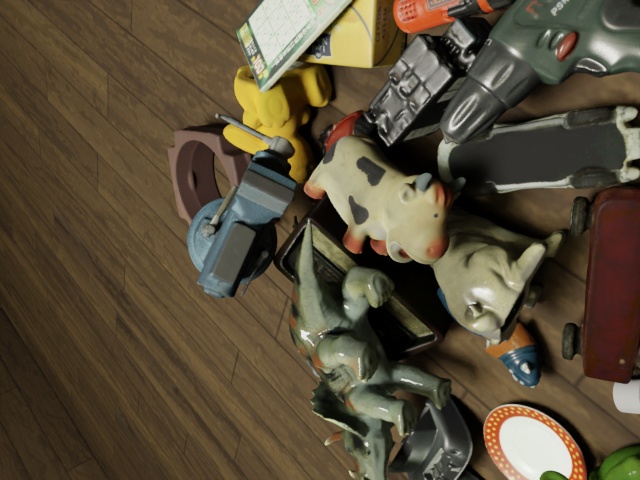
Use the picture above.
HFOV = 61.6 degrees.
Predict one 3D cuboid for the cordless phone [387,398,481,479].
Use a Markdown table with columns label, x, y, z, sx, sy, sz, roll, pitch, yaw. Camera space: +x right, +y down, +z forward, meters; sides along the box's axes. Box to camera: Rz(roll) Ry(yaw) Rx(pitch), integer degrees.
| label | x | y | z | sx | sy | sz | roll | pitch | yaw |
| --- | --- | --- | --- | --- | --- | --- | --- | --- | --- |
| cordless phone | 0.200 | 0.317 | 0.740 | 0.184 | 0.089 | 0.146 | 33 | 129 | 19 |

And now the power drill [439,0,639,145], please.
| label | x | y | z | sx | sy | sz | roll | pitch | yaw |
| --- | --- | --- | --- | --- | --- | --- | --- | --- | --- |
| power drill | 0.238 | -0.137 | 0.438 | 0.207 | 0.086 | 0.232 | 39 | 107 | 27 |

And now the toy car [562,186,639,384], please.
| label | x | y | z | sx | sy | sz | roll | pitch | yaw |
| --- | --- | --- | --- | --- | --- | --- | --- | --- | --- |
| toy car | 0.289 | 0.045 | 0.524 | 0.089 | 0.053 | 0.201 | 4 | 111 | 26 |

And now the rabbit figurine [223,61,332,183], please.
| label | x | y | z | sx | sy | sz | roll | pitch | yaw |
| --- | --- | --- | --- | --- | --- | --- | --- | --- | --- |
| rabbit figurine | -0.065 | -0.159 | 0.770 | 0.163 | 0.122 | 0.173 | 11 | 135 | 37 |

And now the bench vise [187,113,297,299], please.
| label | x | y | z | sx | sy | sz | roll | pitch | yaw |
| --- | --- | --- | --- | --- | --- | --- | --- | --- | --- |
| bench vise | -0.108 | -0.034 | 0.736 | 0.241 | 0.129 | 0.223 | -179 | 101 | -75 |

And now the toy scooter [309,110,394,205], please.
| label | x | y | z | sx | sy | sz | roll | pitch | yaw |
| --- | --- | --- | --- | --- | --- | --- | --- | --- | --- |
| toy scooter | 0.036 | -0.082 | 0.724 | 0.135 | 0.075 | 0.183 | 13 | 121 | 43 |

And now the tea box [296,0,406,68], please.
| label | x | y | z | sx | sy | sz | roll | pitch | yaw |
| --- | --- | --- | --- | --- | --- | --- | --- | --- | --- |
| tea box | 0.020 | -0.268 | 0.659 | 0.170 | 0.068 | 0.098 | 20 | 120 | 40 |

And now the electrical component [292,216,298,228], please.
| label | x | y | z | sx | sy | sz | roll | pitch | yaw |
| --- | --- | --- | --- | --- | --- | --- | --- | --- | --- |
| electrical component | -0.001 | -0.002 | 0.820 | 0.102 | 0.045 | 0.078 | 12 | 114 | 44 |

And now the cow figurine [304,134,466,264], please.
| label | x | y | z | sx | sy | sz | roll | pitch | yaw |
| --- | --- | --- | --- | --- | --- | --- | --- | --- | --- |
| cow figurine | 0.071 | -0.047 | 0.574 | 0.195 | 0.085 | 0.127 | 55 | 130 | 40 |

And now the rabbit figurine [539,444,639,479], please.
| label | x | y | z | sx | sy | sz | roll | pitch | yaw |
| --- | --- | --- | --- | --- | --- | --- | --- | --- | --- |
| rabbit figurine | 0.298 | 0.276 | 0.527 | 0.159 | 0.170 | 0.121 | -1 | 106 | 47 |

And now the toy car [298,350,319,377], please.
| label | x | y | z | sx | sy | sz | roll | pitch | yaw |
| --- | --- | --- | --- | --- | --- | --- | --- | --- | --- |
| toy car | 0.012 | 0.121 | 0.823 | 0.103 | 0.109 | 0.161 | 7 | 104 | 64 |

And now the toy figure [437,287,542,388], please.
| label | x | y | z | sx | sy | sz | roll | pitch | yaw |
| --- | --- | --- | --- | --- | --- | --- | --- | --- | --- |
| toy figure | 0.206 | 0.102 | 0.634 | 0.058 | 0.064 | 0.154 | -47 | 72 | 15 |

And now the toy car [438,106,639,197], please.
| label | x | y | z | sx | sy | sz | roll | pitch | yaw |
| --- | --- | --- | --- | --- | --- | --- | --- | --- | --- |
| toy car | 0.213 | -0.086 | 0.538 | 0.202 | 0.056 | 0.073 | -1 | 100 | 40 |

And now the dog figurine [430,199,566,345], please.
| label | x | y | z | sx | sy | sz | roll | pitch | yaw |
| --- | --- | --- | --- | --- | --- | --- | --- | --- | --- |
| dog figurine | 0.140 | 0.015 | 0.587 | 0.191 | 0.172 | 0.121 | 28 | 115 | 28 |

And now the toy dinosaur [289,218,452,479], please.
| label | x | y | z | sx | sy | sz | roll | pitch | yaw |
| --- | --- | --- | --- | --- | --- | --- | --- | --- | --- |
| toy dinosaur | 0.028 | 0.135 | 0.664 | 0.192 | 0.131 | 0.404 | -3 | 121 | 44 |

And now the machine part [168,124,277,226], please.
| label | x | y | z | sx | sy | sz | roll | pitch | yaw |
| --- | --- | --- | --- | --- | --- | --- | --- | --- | --- |
| machine part | -0.168 | -0.095 | 0.928 | 0.201 | 0.087 | 0.201 | 15 | 119 | 43 |

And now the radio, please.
| label | x | y | z | sx | sy | sz | roll | pitch | yaw |
| --- | --- | --- | --- | --- | --- | --- | --- | --- | --- |
| radio | 0.055 | 0.054 | 0.709 | 0.229 | 0.073 | 0.131 | 43 | 139 | -2 |

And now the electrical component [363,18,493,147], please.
| label | x | y | z | sx | sy | sz | roll | pitch | yaw |
| --- | --- | --- | --- | --- | --- | --- | --- | --- | --- |
| electrical component | 0.123 | -0.166 | 0.558 | 0.058 | 0.115 | 0.134 | 53 | 133 | 11 |
